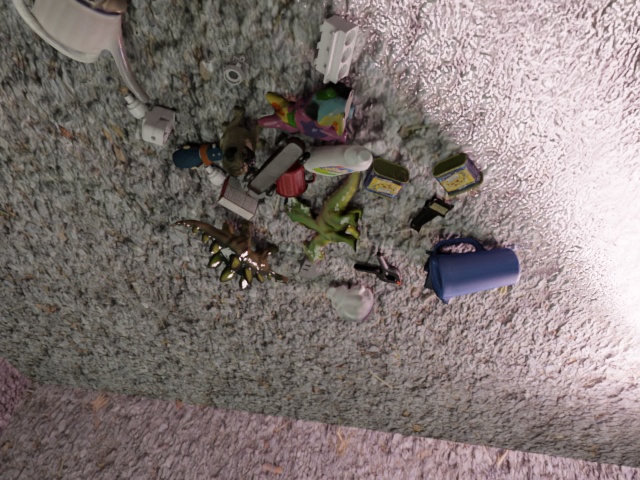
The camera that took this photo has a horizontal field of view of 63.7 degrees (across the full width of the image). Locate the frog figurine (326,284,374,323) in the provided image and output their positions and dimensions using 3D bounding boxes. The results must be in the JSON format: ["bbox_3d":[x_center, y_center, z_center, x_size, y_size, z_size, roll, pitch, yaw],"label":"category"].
[{"bbox_3d":[0.104,0.209,1.799,0.158,0.124,0.136,36,103,-15],"label":"frog figurine"}]

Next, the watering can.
[{"bbox_3d":[-0.485,-0.458,1.112,0.344,0.106,0.221,34,136,-24],"label":"watering can"}]

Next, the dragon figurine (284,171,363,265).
[{"bbox_3d":[0.005,-0.075,1.487,0.243,0.125,0.400,11,134,14],"label":"dragon figurine"}]
